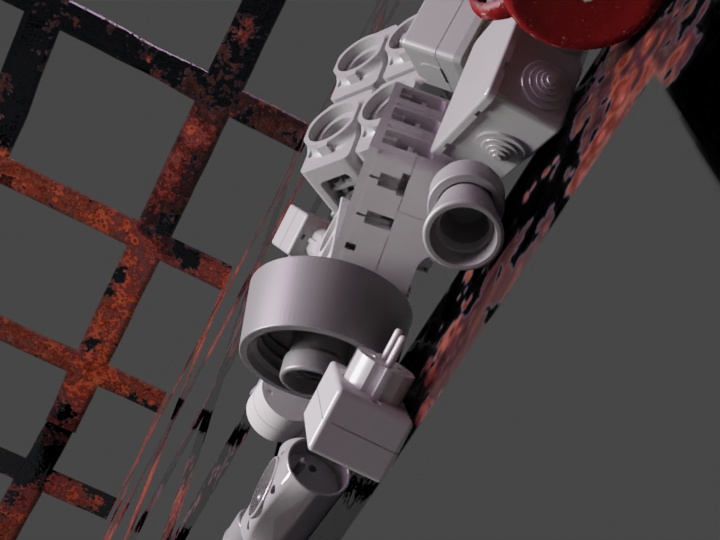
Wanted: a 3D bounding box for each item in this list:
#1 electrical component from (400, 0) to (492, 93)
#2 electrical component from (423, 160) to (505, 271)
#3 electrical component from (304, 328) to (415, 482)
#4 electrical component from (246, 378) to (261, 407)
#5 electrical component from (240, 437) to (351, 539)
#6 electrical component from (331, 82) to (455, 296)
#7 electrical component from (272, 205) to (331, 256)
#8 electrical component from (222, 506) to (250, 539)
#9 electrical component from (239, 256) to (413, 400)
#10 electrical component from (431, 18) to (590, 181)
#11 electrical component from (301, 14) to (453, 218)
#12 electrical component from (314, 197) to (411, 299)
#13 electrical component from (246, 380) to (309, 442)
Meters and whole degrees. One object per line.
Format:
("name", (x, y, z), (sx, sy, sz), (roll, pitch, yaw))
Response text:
("electrical component", (0.084, -0.186, 0.810), (0.096, 0.061, 0.061), (-61, -26, -9))
("electrical component", (0.060, -0.032, 0.608), (0.045, 0.045, 0.055), (-58, 10, 31))
("electrical component", (0.006, 0.069, 0.615), (0.076, 0.047, 0.065), (-62, 9, 6))
("electrical component", (-0.066, 0.099, 0.959), (0.063, 0.042, 0.081), (-66, 10, -24))
("electrical component", (-0.039, 0.136, 0.696), (0.077, 0.044, 0.079), (-57, 11, 36))
("electrical component", (0.032, -0.058, 0.725), (0.150, 0.062, 0.089), (-72, 1, -64))
("electrical component", (-0.041, -0.027, 1.125), (0.077, 0.066, 0.047), (33, 98, 52))
("electrical component", (-0.075, 0.187, 0.787), (0.061, 0.035, 0.035), (-58, 10, 19))
("electrical component", (-0.025, 0.046, 0.682), (0.108, 0.108, 0.060), (129, 158, -55))
("electrical component", (0.091, -0.108, 0.630), (0.099, 0.048, 0.100), (-67, 9, -22))
("electrical component", (0.026, -0.141, 0.906), (0.105, 0.060, 0.186), (-17, 38, 33))
("electrical component", (0.000, 0.000, 0.796), (0.078, 0.063, 0.121), (-60, 10, 24))
("electrical component", (-0.045, 0.069, 0.892), (0.073, 0.052, 0.138), (-55, 13, 45))
